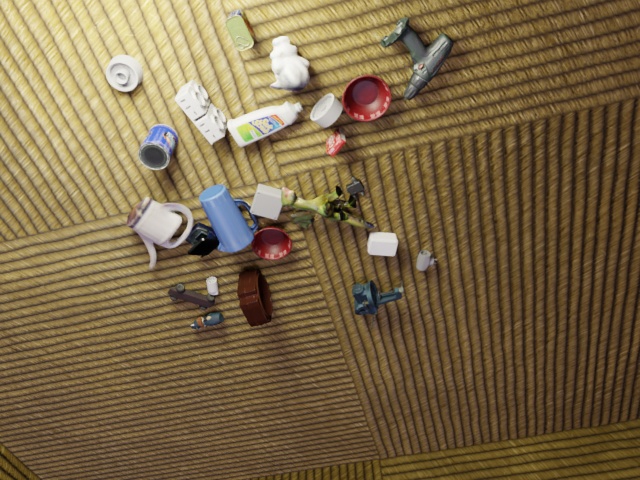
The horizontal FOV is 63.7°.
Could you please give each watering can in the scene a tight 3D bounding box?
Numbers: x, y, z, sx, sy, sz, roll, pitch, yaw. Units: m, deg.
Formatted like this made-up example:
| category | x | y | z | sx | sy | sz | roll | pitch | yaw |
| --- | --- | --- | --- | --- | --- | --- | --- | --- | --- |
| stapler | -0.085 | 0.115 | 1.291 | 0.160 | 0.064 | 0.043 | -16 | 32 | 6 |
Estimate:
| category | x | y | z | sx | sy | sz | roll | pitch | yaw |
| --- | --- | --- | --- | --- | --- | --- | --- | --- | --- |
| watering can | -0.636 | -0.032 | 1.971 | 0.222 | 0.106 | 0.343 | 35 | 118 | -23 |

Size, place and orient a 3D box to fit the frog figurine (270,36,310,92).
| category | x | y | z | sx | sy | sz | roll | pitch | yaw |
| --- | --- | --- | --- | --- | --- | --- | --- | --- | --- |
| frog figurine | -0.091 | -0.549 | 1.606 | 0.138 | 0.124 | 0.156 | -14 | 124 | -33 |

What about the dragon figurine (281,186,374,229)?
| category | x | y | z | sx | sy | sz | roll | pitch | yaw |
| --- | --- | --- | --- | --- | --- | --- | --- | --- | --- |
| dragon figurine | 0.006 | -0.098 | 1.954 | 0.241 | 0.125 | 0.405 | -13 | 148 | 35 |
